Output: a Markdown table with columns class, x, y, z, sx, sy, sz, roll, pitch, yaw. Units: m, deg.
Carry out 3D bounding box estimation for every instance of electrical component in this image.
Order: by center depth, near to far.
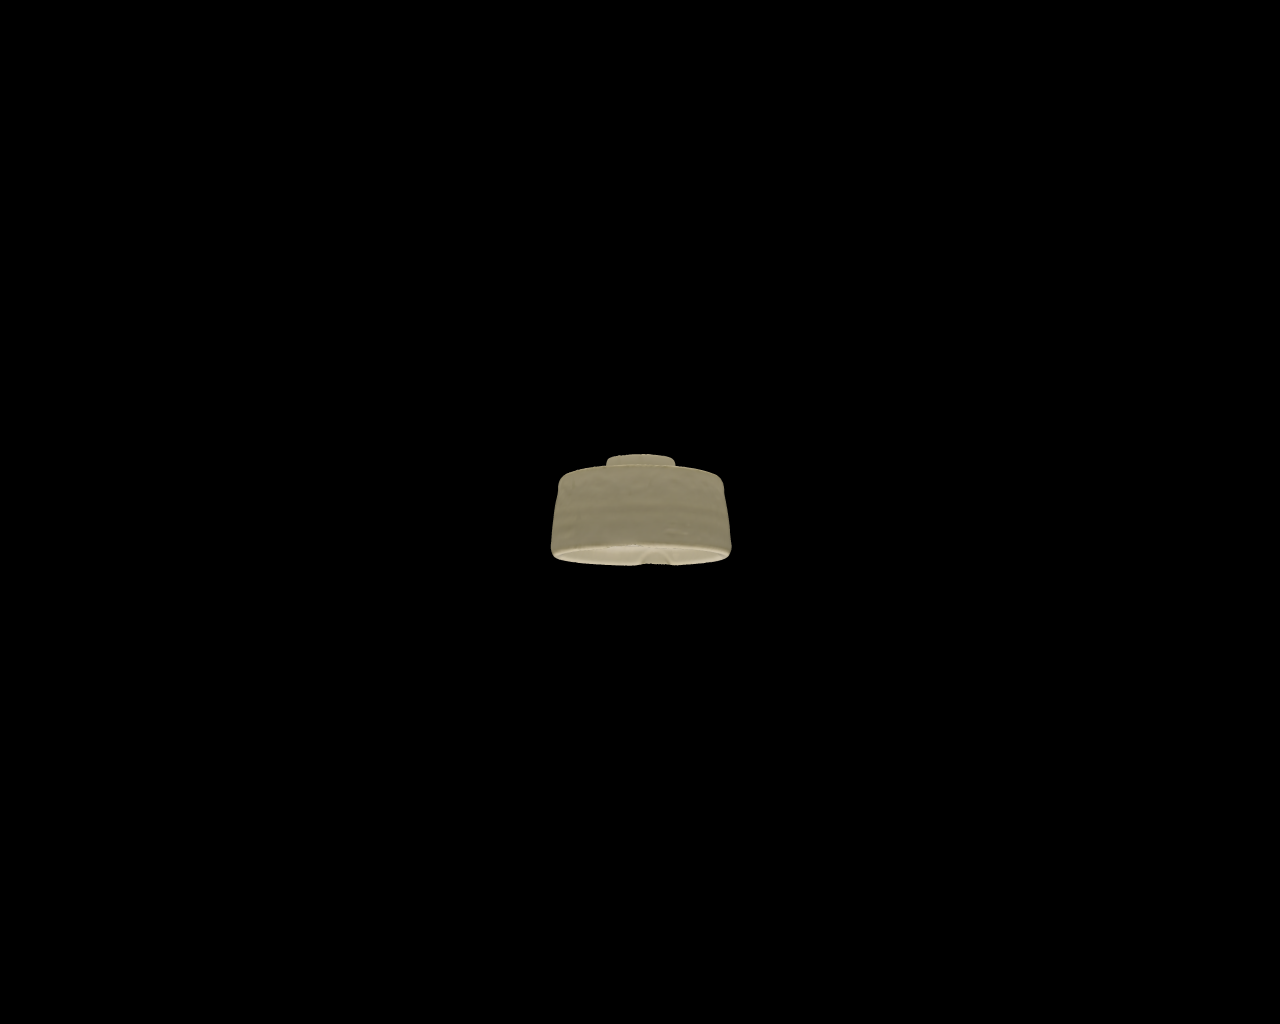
| class | x | y | z | sx | sy | sz | roll | pitch | yaw |
| --- | --- | --- | --- | --- | --- | --- | --- | --- | --- |
| electrical component | 0.001 | -0.003 | 0.650 | 0.108 | 0.060 | 0.108 | 0 | -9 | 0 |
